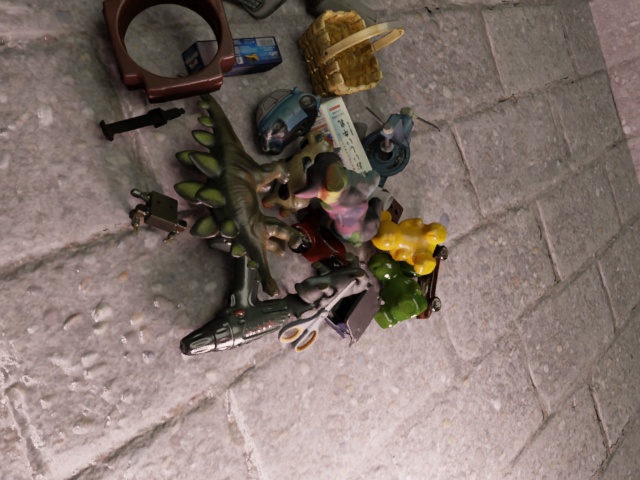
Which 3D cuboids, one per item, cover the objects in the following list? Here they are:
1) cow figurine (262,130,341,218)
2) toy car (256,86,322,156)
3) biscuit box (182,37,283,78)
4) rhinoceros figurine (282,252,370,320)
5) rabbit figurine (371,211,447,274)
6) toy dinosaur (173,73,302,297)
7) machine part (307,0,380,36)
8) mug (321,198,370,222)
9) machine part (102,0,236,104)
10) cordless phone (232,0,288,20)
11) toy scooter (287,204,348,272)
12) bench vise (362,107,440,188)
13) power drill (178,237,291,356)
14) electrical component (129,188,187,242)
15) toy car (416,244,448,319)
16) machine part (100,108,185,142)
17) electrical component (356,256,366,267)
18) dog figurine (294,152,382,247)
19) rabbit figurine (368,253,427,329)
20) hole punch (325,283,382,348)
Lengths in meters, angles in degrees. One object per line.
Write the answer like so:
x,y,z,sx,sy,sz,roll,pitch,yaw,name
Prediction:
-0.034,-0.147,1.123,0.085,0.127,0.195,36,63,-33,cow figurine
-0.079,-0.259,1.130,0.103,0.109,0.162,44,67,11,toy car
-0.172,-0.368,1.087,0.202,0.063,0.059,-23,96,-41,biscuit box
0.011,0.100,1.105,0.190,0.112,0.073,-22,54,-11,rhinoceros figurine
0.180,-0.012,1.230,0.173,0.163,0.121,8,112,-41,rabbit figurine
-0.157,-0.109,0.977,0.198,0.105,0.471,3,58,-39,toy dinosaur
0.055,-0.558,1.306,0.243,0.079,0.079,12,74,-38,machine part
0.062,-0.060,1.209,0.107,0.081,0.109,30,104,-26,mug
-0.263,-0.354,0.947,0.201,0.087,0.201,-16,88,-14,machine part
-0.148,-0.534,1.081,0.184,0.147,0.088,1,74,-43,cordless phone
-0.002,-0.003,1.158,0.183,0.075,0.135,40,37,-38,toy scooter
0.172,-0.238,1.269,0.129,0.240,0.223,37,85,13,bench vise
-0.162,0.097,1.002,0.232,0.086,0.207,-2,79,-40,power drill
-0.287,-0.041,0.946,0.102,0.045,0.078,18,43,-40,electrical component
0.269,0.100,1.360,0.053,0.089,0.202,30,65,-35,toy car
-0.312,-0.205,0.937,0.139,0.084,0.039,-24,114,-31,machine part
0.069,0.067,1.240,0.094,0.021,0.063,8,77,-40,electrical component
0.036,-0.074,1.052,0.219,0.109,0.191,-14,103,-63,dog figurine
0.188,0.100,1.278,0.159,0.121,0.170,-20,80,-44,rabbit figurine
0.065,0.150,1.187,0.142,0.092,0.115,-55,144,-26,hole punch
